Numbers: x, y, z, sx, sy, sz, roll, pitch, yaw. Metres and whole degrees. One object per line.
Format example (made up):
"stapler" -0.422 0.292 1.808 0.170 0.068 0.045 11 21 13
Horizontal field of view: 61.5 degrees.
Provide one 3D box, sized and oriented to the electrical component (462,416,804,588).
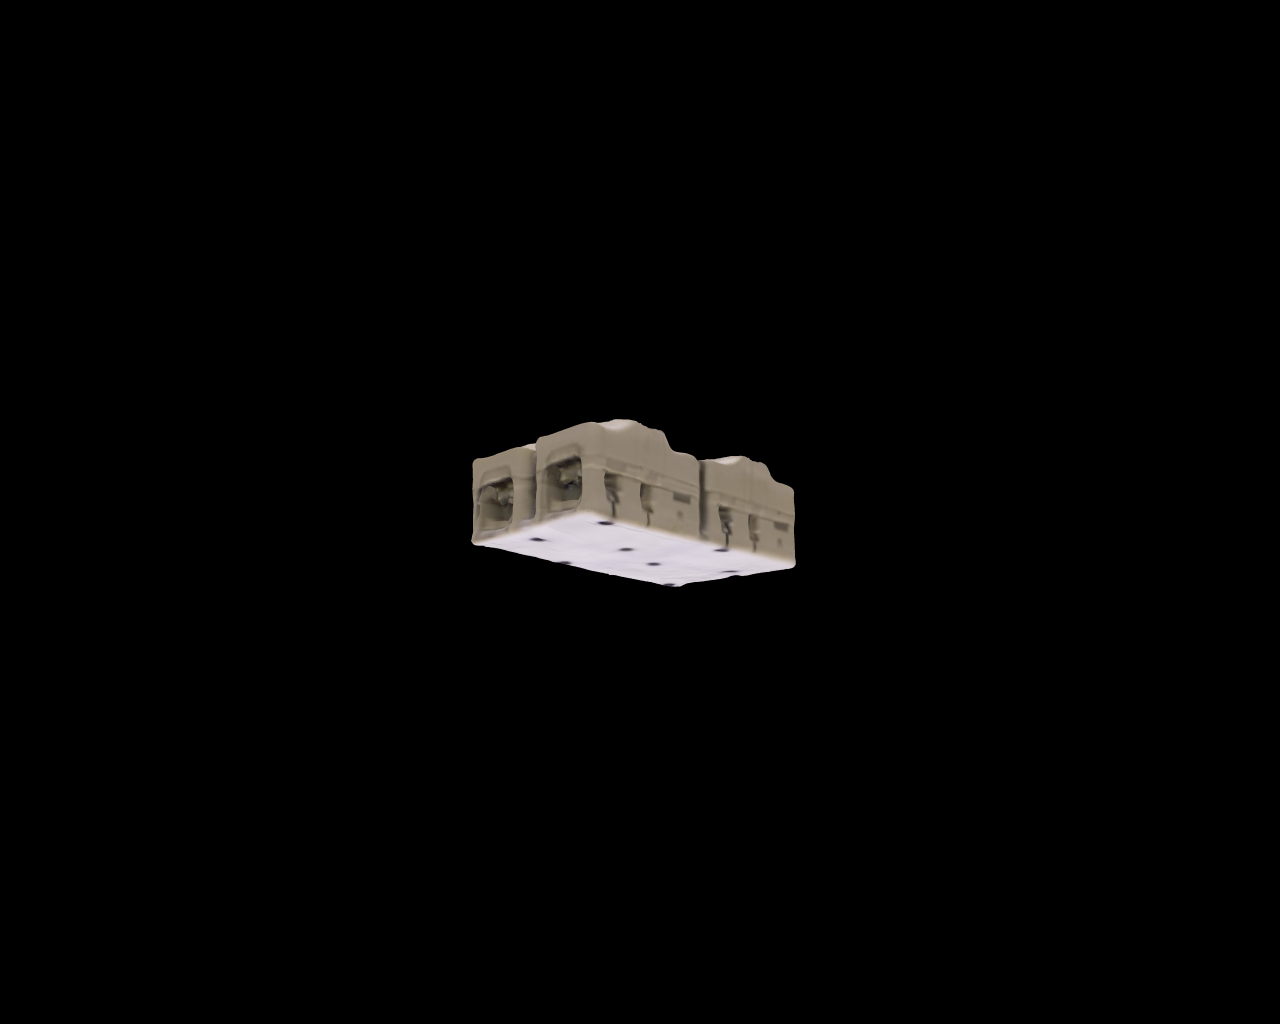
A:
"electrical component" 0.001 -0.003 0.650 0.105 0.060 0.186 -14 -20 42
